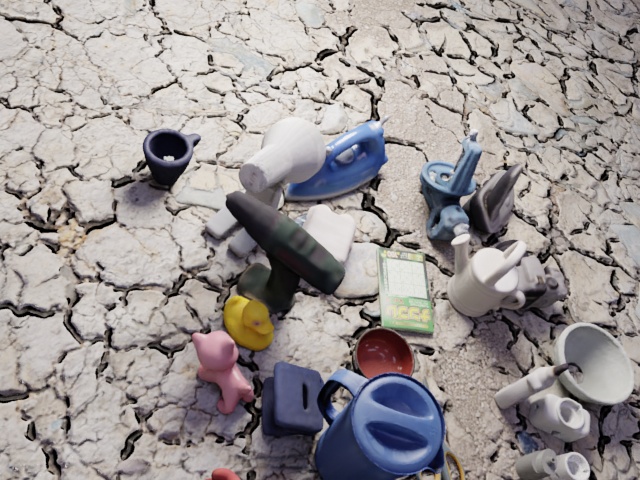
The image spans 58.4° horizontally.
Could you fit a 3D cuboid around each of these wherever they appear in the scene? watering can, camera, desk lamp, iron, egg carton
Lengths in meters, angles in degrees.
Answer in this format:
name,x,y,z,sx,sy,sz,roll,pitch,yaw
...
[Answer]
name,x,y,z,sx,sy,sz,roll,pitch,yaw
watering can,0.326,0.062,1.110,0.173,0.194,0.101,24,54,-3
camera,0.433,0.066,1.202,0.143,0.100,0.136,1,59,-18
desk lamp,-0.097,-0.103,1.053,0.118,0.213,0.203,37,55,6
iron,0.041,-0.174,1.191,0.259,0.141,0.118,-32,73,-32
egg carton,0.010,0.004,1.112,0.107,0.069,0.150,22,54,-5

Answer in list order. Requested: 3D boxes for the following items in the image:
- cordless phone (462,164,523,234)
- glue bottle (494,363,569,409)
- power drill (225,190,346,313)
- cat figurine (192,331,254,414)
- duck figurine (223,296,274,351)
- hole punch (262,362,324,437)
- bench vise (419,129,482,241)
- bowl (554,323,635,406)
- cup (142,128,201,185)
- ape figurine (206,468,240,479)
name,x,y,z,sx,sy,sz,roll,pitch,yaw
cordless phone,0.405,-0.113,1.253,0.094,0.185,0.148,39,55,7
glue bottle,0.385,0.254,1.022,0.078,0.173,0.037,-18,66,-28
power drill,-0.076,0.034,0.977,0.229,0.208,0.076,30,54,1
cat figurine,-0.150,0.198,0.903,0.067,0.117,0.127,-30,72,-32
duck figurine,-0.117,0.131,0.977,0.078,0.086,0.104,-35,75,-33
hole punch,-0.037,0.256,0.923,0.101,0.091,0.108,6,57,-16
bench vise,0.293,-0.110,1.191,0.122,0.219,0.207,-14,64,-26
bowl,0.526,0.253,1.133,0.168,0.074,0.167,9,57,-14
cup,-0.281,-0.156,1.094,0.118,0.095,0.091,-34,75,-33
ape figurine,-0.135,0.367,0.818,0.076,0.092,0.078,25,54,-2
